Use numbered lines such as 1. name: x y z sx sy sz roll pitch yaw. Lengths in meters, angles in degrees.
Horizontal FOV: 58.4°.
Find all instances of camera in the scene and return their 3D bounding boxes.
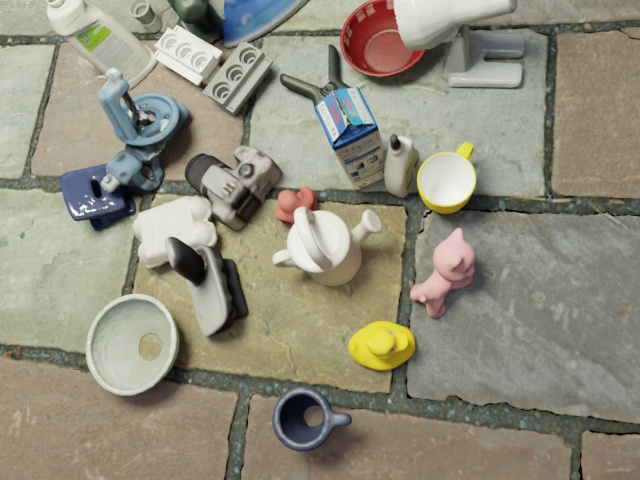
1. camera: -0.165 -0.112 1.006 0.136 0.101 0.143 35 86 19

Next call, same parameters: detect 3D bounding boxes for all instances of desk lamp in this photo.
1. desk lamp: 0.229 -0.343 0.914 0.202 0.214 0.118 5 77 15

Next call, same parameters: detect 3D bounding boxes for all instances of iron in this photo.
1. iron: -0.110 -0.487 1.069 0.258 0.142 0.118 -46 71 -1

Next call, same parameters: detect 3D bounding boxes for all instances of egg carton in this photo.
1. egg carton: -0.257 -0.015 1.019 0.150 0.069 0.107 -19 72 8

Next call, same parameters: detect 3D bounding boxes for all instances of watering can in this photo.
1. watering can: 0.007 0.001 0.887 0.173 0.194 0.100 -41 70 1

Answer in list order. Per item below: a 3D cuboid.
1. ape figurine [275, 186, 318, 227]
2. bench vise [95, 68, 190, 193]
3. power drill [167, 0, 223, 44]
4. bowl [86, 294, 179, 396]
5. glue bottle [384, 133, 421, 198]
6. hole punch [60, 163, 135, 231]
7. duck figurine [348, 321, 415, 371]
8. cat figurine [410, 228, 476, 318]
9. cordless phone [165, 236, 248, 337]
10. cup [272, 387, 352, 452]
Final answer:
1. ape figurine: -0.044 -0.058 0.968 0.077 0.092 0.076 -23 72 7
2. bench vise: -0.322 -0.186 0.999 0.121 0.220 0.207 8 78 15
3. power drill: -0.262 -0.470 1.065 0.075 0.209 0.229 -35 71 3
4. bowl: -0.306 0.179 0.978 0.167 0.075 0.167 -3 75 12
5. glue bottle: 0.126 -0.128 0.904 0.037 0.173 0.078 23 82 18
6. hole punch: -0.412 -0.088 1.063 0.101 0.091 0.108 -26 71 6
7. duck figurine: 0.092 0.161 0.883 0.104 0.086 0.077 -8 74 11
8. cat figurine: 0.191 0.050 0.872 0.067 0.118 0.128 38 87 19
9. cordless phone: -0.198 0.073 0.921 0.094 0.185 0.147 -25 71 6
10. cup: -0.004 0.270 0.872 0.117 0.095 0.092 -4 75 12
